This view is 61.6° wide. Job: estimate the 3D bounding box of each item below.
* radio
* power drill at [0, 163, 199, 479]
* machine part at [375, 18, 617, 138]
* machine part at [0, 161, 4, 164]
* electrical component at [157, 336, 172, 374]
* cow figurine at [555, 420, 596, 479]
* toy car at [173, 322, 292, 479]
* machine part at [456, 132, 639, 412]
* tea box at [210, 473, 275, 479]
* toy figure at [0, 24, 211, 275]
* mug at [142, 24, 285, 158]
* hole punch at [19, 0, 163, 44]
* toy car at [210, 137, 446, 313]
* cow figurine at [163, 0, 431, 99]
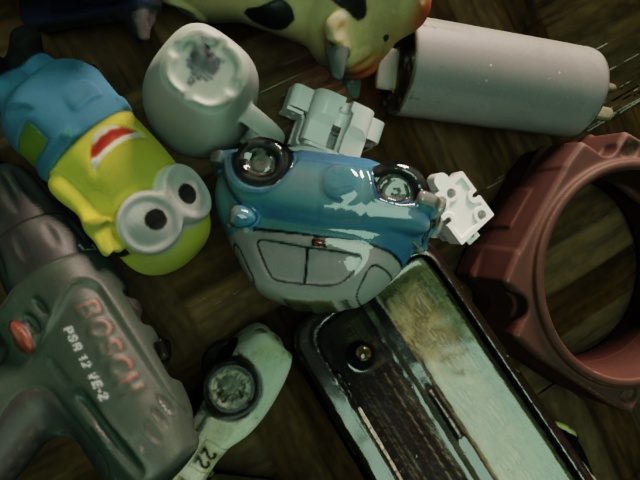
[{"bbox_3d":[0.082,0.130,0.396,0.131,0.073,0.229,-30,76,-11],"label":"radio"},{"bbox_3d":[-0.201,0.087,0.315,0.207,0.086,0.232,-39,82,-28],"label":"power drill"},{"bbox_3d":[0.140,-0.131,0.439,0.243,0.079,0.079,4,90,-14],"label":"machine part"},{"bbox_3d":[-0.259,-0.005,0.346,0.039,0.084,0.139,15,74,15],"label":"machine part"},{"bbox_3d":[-0.160,0.091,0.386,0.102,0.045,0.078,-27,70,-15],"label":"electrical component"},{"bbox_3d":[0.153,0.208,0.455,0.167,0.068,0.098,-2,86,-18],"label":"cow figurine"},{"bbox_3d":[-0.092,0.149,0.387,0.056,0.073,0.201,35,83,-12],"label":"toy car"},{"bbox_3d":[0.240,0.026,0.465,0.201,0.087,0.201,33,83,-14],"label":"machine part"},{"bbox_3d":[-0.063,0.269,0.378,0.068,0.098,0.169,25,84,-38],"label":"tea box"},{"bbox_3d":[-0.147,-0.056,0.366,0.180,0.089,0.082,45,84,-3],"label":"toy figure"},{"bbox_3d":[-0.073,-0.094,0.369,0.109,0.107,0.081,40,83,-10],"label":"mug"},{"bbox_3d":[-0.165,-0.199,0.330,0.116,0.092,0.142,-2,88,15],"label":"hole punch"},{"bbox_3d":[-0.001,-0.001,0.368,0.162,0.109,0.103,11,77,11],"label":"toy car"},{"bbox_3d":[-0.021,-0.175,0.368,0.195,0.085,0.127,13,95,12],"label":"cow figurine"}]
